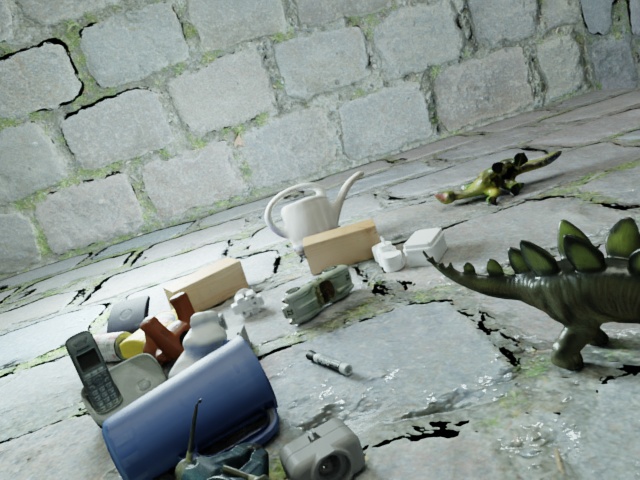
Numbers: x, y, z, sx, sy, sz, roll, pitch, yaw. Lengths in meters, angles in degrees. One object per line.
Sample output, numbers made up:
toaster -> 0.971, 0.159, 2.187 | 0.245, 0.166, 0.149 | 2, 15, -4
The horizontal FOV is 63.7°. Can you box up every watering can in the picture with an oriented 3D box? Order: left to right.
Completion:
watering can -> 0.005, -0.081, 1.617 | 0.348, 0.225, 0.103 | -19, -5, -7

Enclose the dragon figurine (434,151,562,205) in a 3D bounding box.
dragon figurine -> 0.555, -0.198, 1.666 | 0.413, 0.121, 0.242 | -21, 7, -19

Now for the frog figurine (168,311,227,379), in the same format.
frog figurine -> -0.217, 0.213, 0.920 | 0.122, 0.158, 0.139 | -11, 15, 30
